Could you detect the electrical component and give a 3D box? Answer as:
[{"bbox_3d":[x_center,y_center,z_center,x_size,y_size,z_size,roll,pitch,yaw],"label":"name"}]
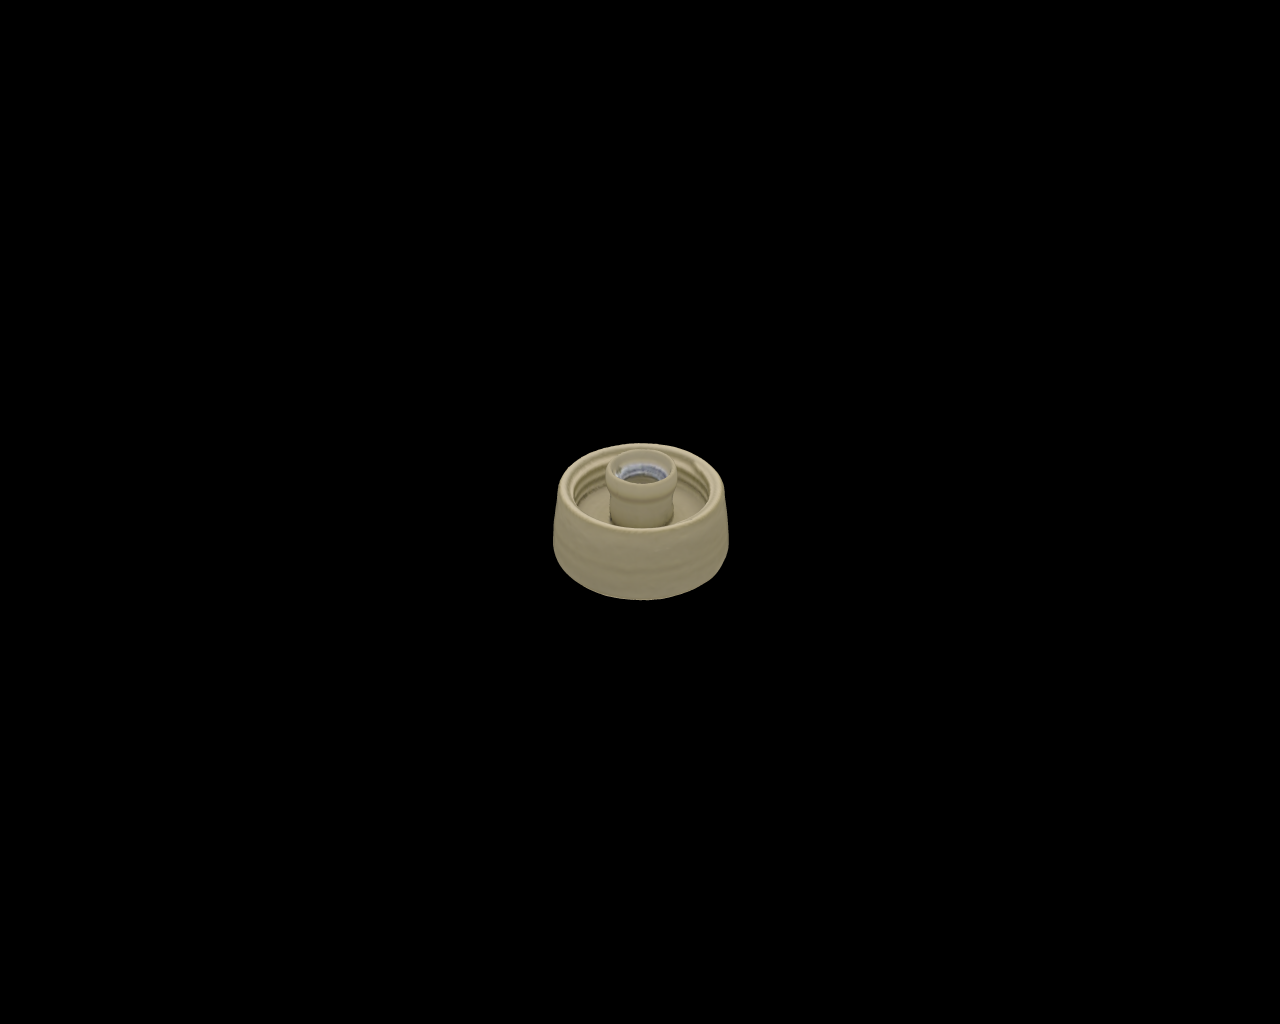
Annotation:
[{"bbox_3d":[0.001,-0.003,0.650,0.108,0.060,0.108,0,34,0],"label":"electrical component"}]
